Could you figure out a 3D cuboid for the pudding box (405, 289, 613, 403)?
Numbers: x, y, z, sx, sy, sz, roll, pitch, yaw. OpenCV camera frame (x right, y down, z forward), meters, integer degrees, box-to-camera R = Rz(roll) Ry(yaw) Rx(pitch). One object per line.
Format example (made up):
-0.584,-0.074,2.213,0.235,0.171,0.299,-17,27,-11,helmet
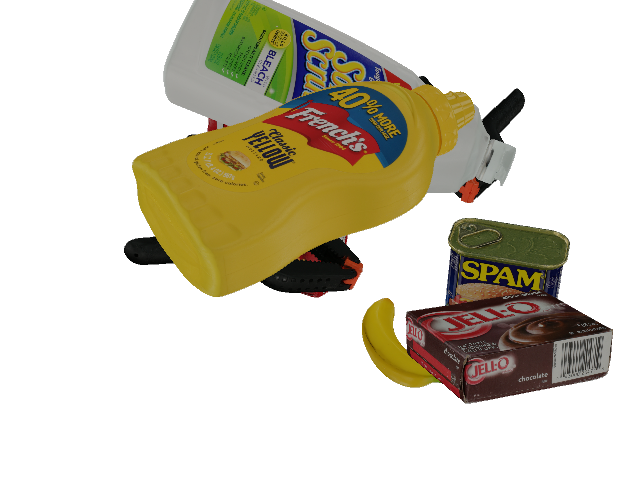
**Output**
0.126,0.070,0.728,0.113,0.039,0.090,-6,18,-19,pudding box

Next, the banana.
0.083,0.119,1.223,0.069,0.037,0.198,7,23,-23,banana

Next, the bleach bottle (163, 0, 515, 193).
0.020,-0.103,0.769,0.251,0.102,0.068,21,-19,5,bleach bottle

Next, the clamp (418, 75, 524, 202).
0.142,-0.110,1.092,0.120,0.039,0.171,10,44,9,clamp

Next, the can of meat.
0.160,0.035,0.936,0.102,0.084,0.057,10,34,13,can of meat

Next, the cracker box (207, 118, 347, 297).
-0.050,-0.059,1.210,0.164,0.214,0.072,18,27,24,cracker box

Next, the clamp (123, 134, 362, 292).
-0.065,-0.001,0.975,0.210,0.164,0.036,28,-41,3,clamp

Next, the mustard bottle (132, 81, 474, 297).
0.003,-0.041,0.579,0.191,0.058,0.096,-23,44,-22,mustard bottle
